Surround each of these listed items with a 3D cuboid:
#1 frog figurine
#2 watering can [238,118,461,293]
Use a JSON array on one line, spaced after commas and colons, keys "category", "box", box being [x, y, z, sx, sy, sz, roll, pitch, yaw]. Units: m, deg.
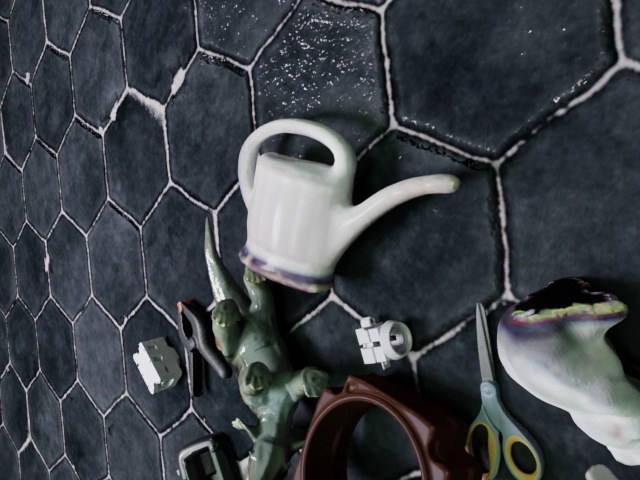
[{"category": "frog figurine", "box": [0.234, 0.128, 0.469, 0.137, 0.123, 0.159, 176, 78, -74]}, {"category": "watering can", "box": [0.002, -0.033, 0.664, 0.350, 0.104, 0.222, 24, 109, 39]}]
